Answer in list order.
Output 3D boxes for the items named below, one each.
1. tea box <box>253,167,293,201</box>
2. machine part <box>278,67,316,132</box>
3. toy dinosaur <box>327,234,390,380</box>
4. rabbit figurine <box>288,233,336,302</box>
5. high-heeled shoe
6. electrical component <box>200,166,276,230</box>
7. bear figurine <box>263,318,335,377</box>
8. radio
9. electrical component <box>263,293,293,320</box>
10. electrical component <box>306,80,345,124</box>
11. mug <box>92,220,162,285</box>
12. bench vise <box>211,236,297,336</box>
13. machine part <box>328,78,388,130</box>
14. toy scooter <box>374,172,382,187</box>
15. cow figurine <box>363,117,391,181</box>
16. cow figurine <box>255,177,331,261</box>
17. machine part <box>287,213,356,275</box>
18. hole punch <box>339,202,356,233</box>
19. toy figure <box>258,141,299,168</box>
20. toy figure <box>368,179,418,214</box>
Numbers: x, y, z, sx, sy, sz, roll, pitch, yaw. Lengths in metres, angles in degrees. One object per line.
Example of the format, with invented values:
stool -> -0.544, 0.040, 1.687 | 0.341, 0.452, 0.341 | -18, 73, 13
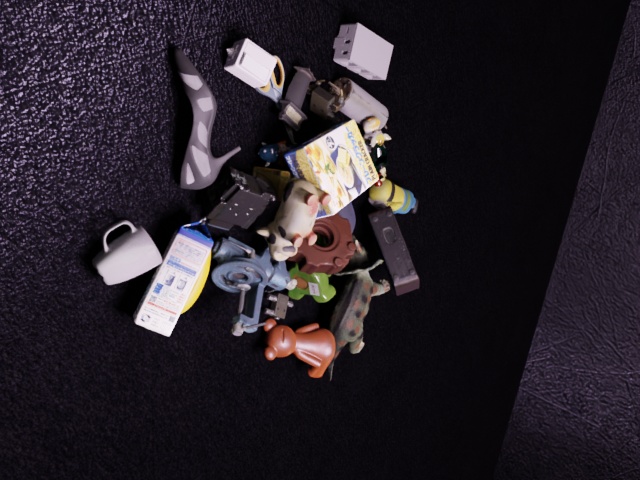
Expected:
tea box -> -0.064, -0.124, 1.231 | 0.169, 0.098, 0.068 | -1, 102, -46
machine part -> -0.051, -0.320, 1.209 | 0.084, 0.039, 0.139 | 26, 78, -50
toy dinosaur -> 0.079, 0.185, 1.438 | 0.192, 0.131, 0.404 | 32, 73, -60
rabbit figurine -> -0.016, 0.051, 1.353 | 0.170, 0.121, 0.158 | -52, 131, -49
high-heeled shoe -> -0.258, -0.223, 1.031 | 0.145, 0.086, 0.248 | -29, 109, -3
electrical component -> -0.176, -0.077, 1.110 | 0.115, 0.058, 0.134 | 17, 130, -45
bear figurine -> -0.064, 0.273, 1.363 | 0.196, 0.120, 0.132 | 6, 143, -23
radio -> 0.199, 0.028, 1.465 | 0.073, 0.229, 0.131 | -21, 163, 3
electrical component -> -0.102, 0.165, 1.328 | 0.094, 0.021, 0.063 | 26, 68, -50
electrical component -> 0.013, -0.327, 1.256 | 0.045, 0.102, 0.078 | -46, 158, -26
mug -> -0.357, 0.025, 0.972 | 0.107, 0.081, 0.109 | -36, 132, -23
bench vise -> -0.147, 0.104, 1.164 | 0.223, 0.129, 0.241 | 41, 38, -39
machine part -> 0.098, -0.339, 1.354 | 0.243, 0.079, 0.079 | 18, 89, -49
toy scooter -> 0.092, -0.186, 1.353 | 0.075, 0.135, 0.183 | -41, 128, -29
cow figurine -> 0.140, -0.228, 1.378 | 0.068, 0.098, 0.167 | -24, 146, -16
cow figurine -> -0.065, -0.040, 1.133 | 0.085, 0.127, 0.194 | -9, 129, -44
machine part -> -0.003, -0.004, 1.252 | 0.179, 0.056, 0.179 | 10, 61, -19
hole punch -> 0.048, -0.073, 1.379 | 0.116, 0.092, 0.142 | -50, 130, -29
toy figure -> -0.074, -0.195, 1.228 | 0.154, 0.064, 0.058 | -1, 139, -49
toy figure -> 0.210, -0.123, 1.544 | 0.180, 0.082, 0.089 | 7, 78, -41
